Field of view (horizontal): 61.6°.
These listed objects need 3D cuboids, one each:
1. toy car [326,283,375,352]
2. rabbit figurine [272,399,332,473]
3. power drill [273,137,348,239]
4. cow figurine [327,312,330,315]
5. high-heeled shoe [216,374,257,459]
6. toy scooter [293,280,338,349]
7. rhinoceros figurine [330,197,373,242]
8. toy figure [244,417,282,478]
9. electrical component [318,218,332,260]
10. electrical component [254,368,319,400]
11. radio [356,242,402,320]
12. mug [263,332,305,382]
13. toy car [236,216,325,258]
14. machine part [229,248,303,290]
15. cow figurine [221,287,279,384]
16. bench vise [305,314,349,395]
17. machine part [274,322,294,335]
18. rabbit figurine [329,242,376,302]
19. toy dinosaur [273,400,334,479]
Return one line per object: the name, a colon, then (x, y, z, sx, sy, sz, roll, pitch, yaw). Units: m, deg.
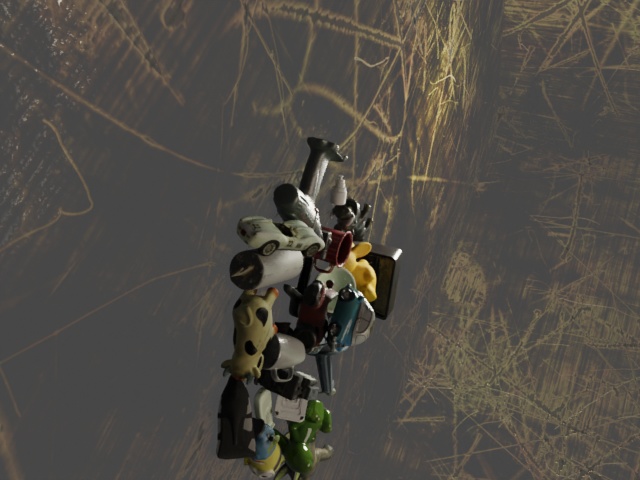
toy car: (0.078, 0.190, 1.271, 0.109, 0.103, 0.162, 92, 14, -54)
rabbit figurine: (-0.059, 0.507, 1.386, 0.121, 0.159, 0.170, 71, 22, -52)
power drill: (-0.016, -0.106, 1.171, 0.207, 0.086, 0.232, -63, 154, -5)
cow figurine: (0.072, 0.202, 1.598, 0.167, 0.068, 0.098, -49, 142, -47)
high-heeled shoe: (-0.182, 0.388, 1.165, 0.248, 0.086, 0.145, 103, -16, -59)
toy scooter: (-0.005, 0.164, 1.284, 0.135, 0.075, 0.183, -43, 146, -59)
rhinoceros figurine: (0.080, -0.054, 1.437, 0.112, 0.073, 0.190, -57, 157, -9)
toy figure: (-0.135, 0.494, 1.284, 0.089, 0.082, 0.179, -32, 129, -34)
electrical component: (-0.003, -0.004, 1.275, 0.021, 0.063, 0.094, -18, 121, -63)
electrical component: (-0.071, 0.334, 1.260, 0.114, 0.134, 0.058, 31, 77, -65)
radio: (0.176, 0.126, 1.694, 0.073, 0.131, 0.229, -38, 140, -54)
mug: (-0.080, 0.258, 1.194, 0.107, 0.081, 0.109, 15, 50, -48)
toy car: (-0.071, -0.008, 1.035, 0.201, 0.074, 0.056, 3, 122, -47)
machine part: (-0.103, 0.051, 1.065, 0.243, 0.079, 0.079, -12, 117, -65)
cow figurine: (-0.139, 0.198, 1.073, 0.127, 0.086, 0.194, -51, 152, -55)
bench vise: (0.010, 0.304, 1.423, 0.223, 0.129, 0.240, -52, 137, -80)
machine part: (-0.084, 0.242, 1.295, 0.084, 0.039, 0.138, -56, 154, -25)
rabbit figurine: (0.092, 0.079, 1.499, 0.173, 0.122, 0.162, 39, 65, -46)
toy dinosaur: (-0.055, 0.637, 1.563, 0.198, 0.105, 0.470, -30, 123, -49)
